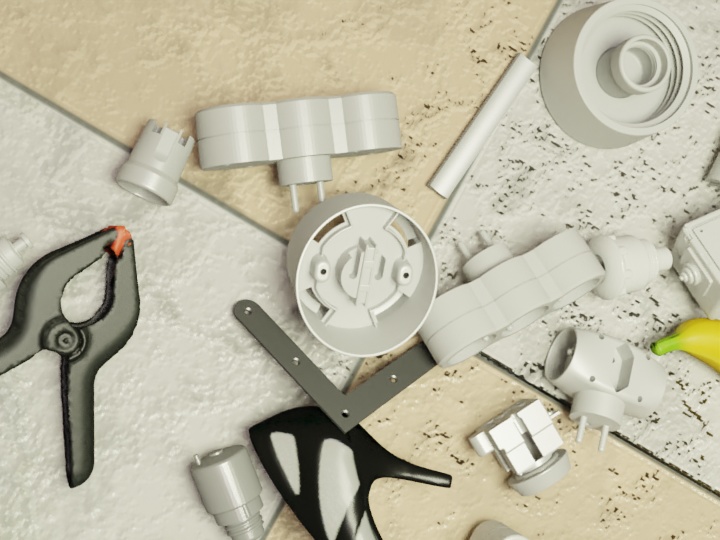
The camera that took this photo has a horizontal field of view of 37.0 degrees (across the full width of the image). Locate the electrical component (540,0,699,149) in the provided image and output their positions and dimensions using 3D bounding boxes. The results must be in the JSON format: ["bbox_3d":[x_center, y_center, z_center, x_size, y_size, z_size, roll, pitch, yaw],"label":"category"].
[{"bbox_3d":[0.192,-0.144,0.779,0.108,0.060,0.108,0,90,-14],"label":"electrical component"}]

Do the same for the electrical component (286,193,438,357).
[{"bbox_3d":[0.000,0.000,0.720,0.099,0.064,0.099,-7,115,-15],"label":"electrical component"}]

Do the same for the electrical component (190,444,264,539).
[{"bbox_3d":[-0.084,0.154,0.720,0.040,0.040,0.078,-22,95,-13],"label":"electrical component"}]

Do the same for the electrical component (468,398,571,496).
[{"bbox_3d":[0.119,0.127,0.770,0.066,0.048,0.055,-31,90,-12],"label":"electrical component"}]

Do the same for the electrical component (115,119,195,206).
[{"bbox_3d":[-0.134,-0.071,0.709,0.040,0.040,0.046,25,78,-13],"label":"electrical component"}]

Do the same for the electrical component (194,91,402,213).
[{"bbox_3d":[-0.038,-0.076,0.725,0.138,0.052,0.073,-7,92,-14],"label":"electrical component"}]

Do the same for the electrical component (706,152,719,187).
[{"bbox_3d":[0.289,-0.081,0.816,0.040,0.040,0.046,29,89,-13],"label":"electrical component"}]

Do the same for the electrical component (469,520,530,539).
[{"bbox_3d":[0.091,0.228,0.755,0.054,0.059,0.095,33,82,-12],"label":"electrical component"}]

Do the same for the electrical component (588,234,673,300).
[{"bbox_3d":[0.200,-0.005,0.791,0.062,0.048,0.048,-8,92,-22],"label":"electrical component"}]

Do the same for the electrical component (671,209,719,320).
[{"bbox_3d":[0.276,-0.008,0.795,0.096,0.061,0.061,-23,65,-9],"label":"electrical component"}]

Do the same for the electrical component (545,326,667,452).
[{"bbox_3d":[0.174,0.091,0.778,0.077,0.043,0.079,23,67,-13],"label":"electrical component"}]

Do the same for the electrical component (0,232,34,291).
[{"bbox_3d":[-0.243,0.004,0.680,0.078,0.040,0.040,-37,99,-11],"label":"electrical component"}]

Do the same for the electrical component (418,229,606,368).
[{"bbox_3d":[0.097,0.006,0.761,0.138,0.052,0.073,-27,73,-13],"label":"electrical component"}]
